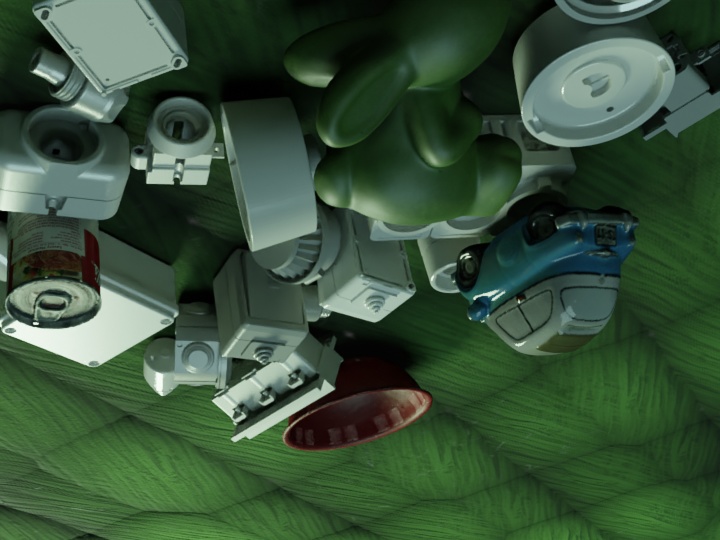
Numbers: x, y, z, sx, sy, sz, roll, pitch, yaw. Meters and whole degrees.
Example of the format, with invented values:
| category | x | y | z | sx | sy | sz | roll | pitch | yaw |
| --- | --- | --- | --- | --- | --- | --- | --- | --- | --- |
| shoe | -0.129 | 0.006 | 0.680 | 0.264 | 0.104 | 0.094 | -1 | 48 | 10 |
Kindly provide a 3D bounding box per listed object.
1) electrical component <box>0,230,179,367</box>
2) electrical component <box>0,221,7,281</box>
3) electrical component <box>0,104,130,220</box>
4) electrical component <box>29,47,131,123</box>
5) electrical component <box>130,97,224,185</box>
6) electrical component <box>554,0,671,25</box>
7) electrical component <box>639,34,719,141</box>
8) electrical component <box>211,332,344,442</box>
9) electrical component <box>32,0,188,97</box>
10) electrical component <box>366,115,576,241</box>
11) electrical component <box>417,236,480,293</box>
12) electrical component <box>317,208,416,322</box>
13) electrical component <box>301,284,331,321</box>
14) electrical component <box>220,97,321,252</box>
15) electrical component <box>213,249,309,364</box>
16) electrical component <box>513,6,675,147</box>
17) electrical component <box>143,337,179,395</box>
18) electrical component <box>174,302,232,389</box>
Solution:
| category | x | y | z | sx | sy | sz | roll | pitch | yaw |
| --- | --- | --- | --- | --- | --- | --- | --- | --- | --- |
| electrical component | -0.229 | 0.023 | 0.906 | 0.109 | 0.056 | 0.109 | -29 | 143 | 26 |
| electrical component | -0.289 | -0.025 | 0.832 | 0.044 | 0.044 | 0.065 | -25 | 140 | 21 |
| electrical component | -0.214 | -0.077 | 0.761 | 0.095 | 0.053 | 0.059 | 5 | 144 | -23 |
| electrical component | -0.185 | -0.125 | 0.706 | 0.062 | 0.043 | 0.043 | 23 | 134 | -39 |
| electrical component | -0.130 | -0.092 | 0.772 | 0.066 | 0.048 | 0.055 | 0 | 153 | -16 |
| electrical component | 0.163 | -0.202 | 0.673 | 0.108 | 0.060 | 0.108 | -8 | 147 | -5 |
| electrical component | 0.236 | -0.140 | 0.807 | 0.081 | 0.042 | 0.064 | -33 | 137 | 29 |
| electrical component | -0.084 | 0.109 | 1.064 | 0.121 | 0.078 | 0.063 | -33 | 113 | 30 |
| electrical component | -0.147 | -0.157 | 0.653 | 0.062 | 0.061 | 0.096 | -18 | 146 | 10 |
| electrical component | 0.083 | -0.070 | 0.850 | 0.150 | 0.061 | 0.089 | -3 | 146 | -12 |
| electrical component | 0.082 | -0.012 | 0.949 | 0.055 | 0.047 | 0.055 | -8 | 147 | -5 |
| electrical component | 0.000 | 0.000 | 0.899 | 0.062 | 0.096 | 0.061 | 17 | 138 | -36 |
| electrical component | -0.041 | 0.031 | 0.991 | 0.061 | 0.035 | 0.035 | 4 | 144 | -25 |
| electrical component | -0.059 | -0.072 | 0.769 | 0.060 | 0.108 | 0.108 | -12 | 147 | -9 |
| electrical component | -0.084 | 0.035 | 0.928 | 0.062 | 0.096 | 0.061 | 10 | 140 | -29 |
| electrical component | 0.160 | -0.145 | 0.759 | 0.108 | 0.060 | 0.108 | -7 | 147 | -5 |
| electrical component | -0.190 | 0.098 | 1.045 | 0.040 | 0.040 | 0.078 | -2 | 146 | -14 |
| electrical component | -0.143 | 0.067 | 0.977 | 0.051 | 0.080 | 0.080 | 2 | 145 | -9 |
